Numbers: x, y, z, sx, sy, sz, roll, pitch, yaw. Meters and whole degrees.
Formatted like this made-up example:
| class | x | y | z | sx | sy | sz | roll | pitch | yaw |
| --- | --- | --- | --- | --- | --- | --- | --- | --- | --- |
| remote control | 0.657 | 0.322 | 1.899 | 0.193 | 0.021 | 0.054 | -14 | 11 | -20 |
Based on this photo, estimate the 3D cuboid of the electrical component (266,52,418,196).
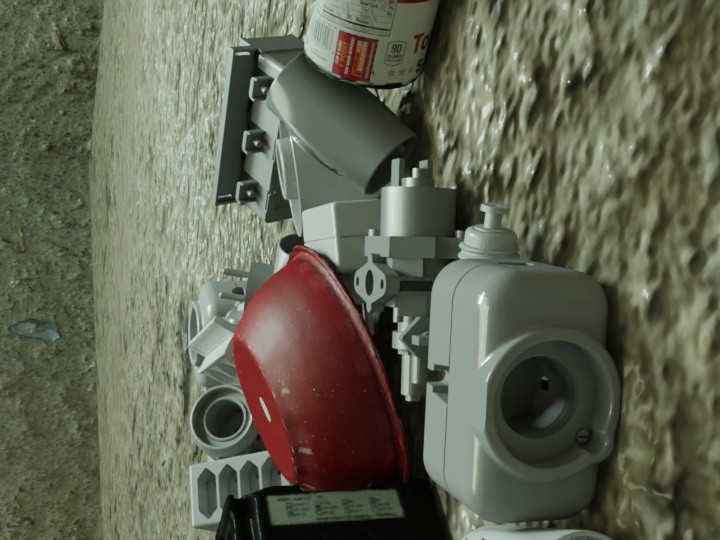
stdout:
| class | x | y | z | sx | sy | sz | roll | pitch | yaw |
| --- | --- | --- | --- | --- | --- | --- | --- | --- | --- |
| electrical component | -0.005 | -0.082 | 0.614 | 0.044 | 0.077 | 0.079 | -51 | -13 | 13 |

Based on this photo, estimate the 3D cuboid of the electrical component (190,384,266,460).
| class | x | y | z | sx | sy | sz | roll | pitch | yaw |
| --- | --- | --- | --- | --- | --- | --- | --- | --- | --- |
| electrical component | -0.099 | 0.123 | 0.844 | 0.057 | 0.078 | 0.058 | 61 | -132 | -62 |

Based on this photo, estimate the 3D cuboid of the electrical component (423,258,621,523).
| class | x | y | z | sx | sy | sz | roll | pitch | yaw |
| --- | --- | --- | --- | --- | --- | --- | --- | --- | --- |
| electrical component | 0.061 | 0.046 | 0.415 | 0.059 | 0.054 | 0.095 | -161 | 73 | -71 |

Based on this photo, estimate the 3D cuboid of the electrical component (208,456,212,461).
| class | x | y | z | sx | sy | sz | roll | pitch | yaw |
| --- | --- | --- | --- | --- | --- | --- | --- | --- | --- |
| electrical component | -0.101 | 0.143 | 0.920 | 0.080 | 0.051 | 0.080 | -179 | 90 | -72 |

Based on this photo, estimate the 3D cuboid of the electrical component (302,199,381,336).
| class | x | y | z | sx | sy | sz | roll | pitch | yaw |
| --- | --- | --- | --- | --- | --- | --- | --- | --- | --- |
| electrical component | 0.000 | 0.000 | 0.619 | 0.066 | 0.047 | 0.076 | 176 | 89 | -72 |

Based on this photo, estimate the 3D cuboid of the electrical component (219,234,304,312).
| class | x | y | z | sx | sy | sz | roll | pitch | yaw |
| --- | --- | --- | --- | --- | --- | --- | --- | --- | --- |
| electrical component | -0.058 | 0.015 | 0.749 | 0.043 | 0.079 | 0.077 | -85 | 4 | -63 |

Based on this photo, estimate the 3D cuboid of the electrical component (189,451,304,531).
| class | x | y | z | sx | sy | sz | roll | pitch | yaw |
| --- | --- | --- | --- | --- | --- | --- | --- | --- | --- |
| electrical component | -0.074 | 0.169 | 0.815 | 0.076 | 0.083 | 0.047 | 39 | -139 | -62 |

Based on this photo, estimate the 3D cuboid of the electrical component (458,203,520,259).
| class | x | y | z | sx | sy | sz | roll | pitch | yaw |
| --- | --- | --- | --- | --- | --- | --- | --- | --- | --- |
| electrical component | 0.053 | 0.010 | 0.463 | 0.040 | 0.040 | 0.078 | -139 | 53 | -67 |

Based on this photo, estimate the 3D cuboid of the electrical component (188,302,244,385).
| class | x | y | z | sx | sy | sz | roll | pitch | yaw |
| --- | --- | --- | --- | --- | --- | --- | --- | --- | --- |
| electrical component | -0.083 | 0.056 | 0.838 | 0.063 | 0.079 | 0.121 | -64 | 10 | -19 |

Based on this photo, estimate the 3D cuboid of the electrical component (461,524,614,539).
| class | x | y | z | sx | sy | sz | roll | pitch | yaw |
| --- | --- | --- | --- | --- | --- | --- | --- | --- | --- |
| electrical component | 0.068 | 0.137 | 0.405 | 0.077 | 0.043 | 0.079 | 147 | 122 | -69 |

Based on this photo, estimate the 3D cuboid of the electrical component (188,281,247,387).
| class | x | y | z | sx | sy | sz | roll | pitch | yaw |
| --- | --- | --- | --- | --- | --- | --- | --- | --- | --- |
| electrical component | -0.123 | 0.058 | 0.979 | 0.053 | 0.059 | 0.095 | -114 | 30 | -52 |

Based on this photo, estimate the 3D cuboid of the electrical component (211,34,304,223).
| class | x | y | z | sx | sy | sz | roll | pitch | yaw |
| --- | --- | --- | --- | --- | --- | --- | --- | --- | --- |
| electrical component | -0.059 | -0.100 | 0.778 | 0.063 | 0.079 | 0.121 | 40 | 131 | 40 |

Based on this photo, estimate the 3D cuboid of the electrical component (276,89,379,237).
| class | x | y | z | sx | sy | sz | roll | pitch | yaw |
| --- | --- | --- | --- | --- | --- | --- | --- | --- | --- |
| electrical component | -0.020 | -0.070 | 0.698 | 0.099 | 0.064 | 0.099 | 171 | 90 | -82 |
